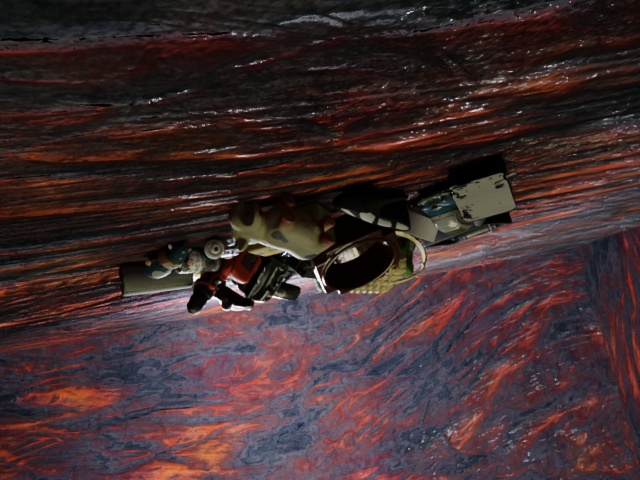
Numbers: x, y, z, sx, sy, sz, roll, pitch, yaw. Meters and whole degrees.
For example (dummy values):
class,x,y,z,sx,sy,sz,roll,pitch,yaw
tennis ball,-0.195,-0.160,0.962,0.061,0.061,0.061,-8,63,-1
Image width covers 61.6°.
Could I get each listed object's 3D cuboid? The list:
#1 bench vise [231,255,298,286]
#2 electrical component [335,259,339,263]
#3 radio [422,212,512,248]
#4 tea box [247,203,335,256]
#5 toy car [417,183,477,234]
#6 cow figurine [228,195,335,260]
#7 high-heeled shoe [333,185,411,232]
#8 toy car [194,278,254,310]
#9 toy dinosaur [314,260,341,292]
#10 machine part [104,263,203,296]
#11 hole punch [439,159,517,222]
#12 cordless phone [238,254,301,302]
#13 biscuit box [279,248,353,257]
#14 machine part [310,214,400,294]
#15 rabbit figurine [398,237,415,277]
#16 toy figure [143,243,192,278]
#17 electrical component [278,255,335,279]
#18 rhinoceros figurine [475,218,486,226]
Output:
class,x,y,z,sx,sy,sz,roll,pitch,yaw
bench vise,-0.141,0.093,1.521,0.224,0.129,0.240,-23,169,37
electrical component,0.011,0.043,1.505,0.102,0.078,0.045,7,161,-42
radio,0.396,-0.044,1.468,0.131,0.073,0.230,-3,167,-37
tea box,-0.064,-0.020,1.127,0.170,0.068,0.098,-15,169,13
toy car,0.290,-0.065,1.171,0.109,0.103,0.161,-22,167,41
cow figurine,-0.081,-0.019,1.000,0.195,0.085,0.127,22,131,-29
high-heeled shoe,0.109,-0.057,1.099,0.145,0.086,0.248,-7,168,6
toy car,-0.261,0.150,1.454,0.202,0.053,0.089,24,-169,42
toy dinosaur,0.108,0.096,1.826,0.192,0.131,0.404,-3,179,31
machine part,-0.406,0.092,1.333,0.243,0.079,0.079,-7,169,-26
hole punch,0.312,-0.111,1.045,0.142,0.092,0.115,-13,141,23
cordless phone,-0.110,0.102,1.421,0.184,0.089,0.146,17,112,-36
biscuit box,-0.003,-0.004,1.291,0.203,0.063,0.059,-7,167,-22
machine part,0.078,0.030,1.240,0.201,0.087,0.200,-24,144,-4
rabbit figurine,0.189,0.047,1.640,0.170,0.121,0.159,0,174,27
toy figure,-0.347,0.047,1.220,0.154,0.057,0.064,-23,-179,42
electrical component,-0.032,0.045,1.372,0.058,0.115,0.134,-57,152,16
rhinoceros figurine,0.314,-0.056,1.319,0.190,0.073,0.112,-14,170,15
